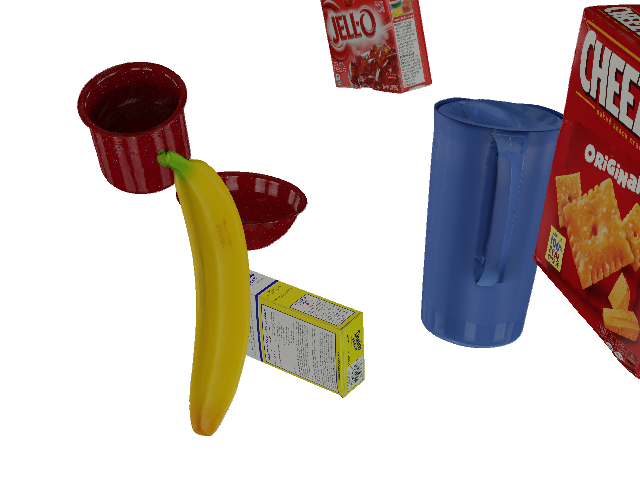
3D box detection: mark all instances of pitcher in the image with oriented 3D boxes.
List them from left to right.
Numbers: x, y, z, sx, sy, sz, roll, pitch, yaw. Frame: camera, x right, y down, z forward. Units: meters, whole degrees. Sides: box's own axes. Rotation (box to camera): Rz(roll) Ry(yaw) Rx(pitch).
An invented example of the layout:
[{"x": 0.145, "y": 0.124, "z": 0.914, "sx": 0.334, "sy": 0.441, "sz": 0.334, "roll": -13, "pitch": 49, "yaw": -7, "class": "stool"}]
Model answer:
[{"x": 0.167, "y": -0.015, "z": 1.074, "sx": 0.148, "sy": 0.243, "sz": 0.145, "roll": -14, "pitch": 28, "yaw": -42, "class": "pitcher"}]

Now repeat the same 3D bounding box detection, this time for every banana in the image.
[{"x": -0.075, "y": 0.029, "z": 0.712, "sx": 0.037, "sy": 0.198, "sz": 0.069, "roll": 6, "pitch": 20, "yaw": 40, "class": "banana"}]

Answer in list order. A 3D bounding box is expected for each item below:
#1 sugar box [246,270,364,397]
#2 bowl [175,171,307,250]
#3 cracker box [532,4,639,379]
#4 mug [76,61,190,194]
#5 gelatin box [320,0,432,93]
[{"x": -0.035, "y": 0.096, "z": 1.159, "sx": 0.176, "sy": 0.093, "sz": 0.048, "roll": 21, "pitch": 38, "yaw": 34, "class": "sugar box"}, {"x": -0.099, "y": -0.031, "z": 1.319, "sx": 0.162, "sy": 0.055, "sz": 0.162, "roll": 5, "pitch": 25, "yaw": -2, "class": "bowl"}, {"x": 0.227, "y": -0.036, "z": 0.743, "sx": 0.072, "sy": 0.214, "sz": 0.164, "roll": -6, "pitch": 33, "yaw": -16, "class": "cracker box"}, {"x": -0.161, "y": -0.104, "z": 0.938, "sx": 0.093, "sy": 0.117, "sz": 0.081, "roll": -16, "pitch": -38, "yaw": -10, "class": "mug"}, {"x": 0.036, "y": -0.142, "z": 0.739, "sx": 0.030, "sy": 0.073, "sz": 0.089, "roll": -20, "pitch": 20, "yaw": -26, "class": "gelatin box"}]
